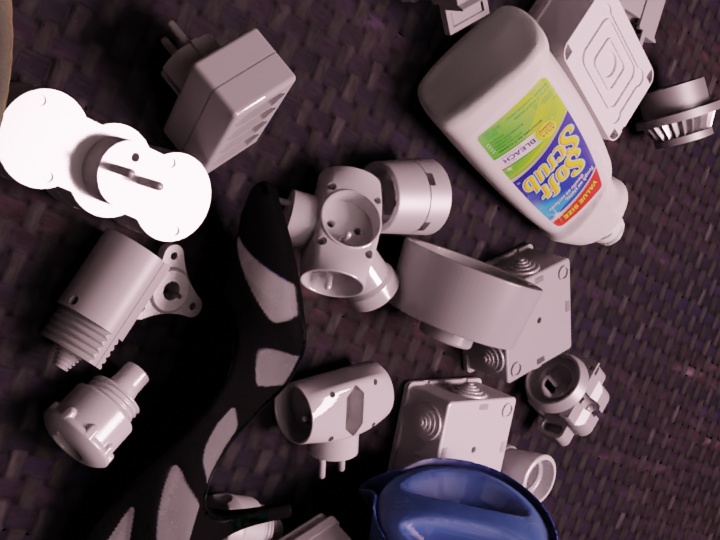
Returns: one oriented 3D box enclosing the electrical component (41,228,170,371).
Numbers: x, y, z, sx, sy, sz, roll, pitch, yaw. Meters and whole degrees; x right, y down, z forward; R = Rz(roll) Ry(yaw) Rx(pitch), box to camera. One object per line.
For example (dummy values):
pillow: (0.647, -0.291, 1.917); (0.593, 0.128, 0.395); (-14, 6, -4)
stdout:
electrical component: (-0.150, 0.021, 0.617); (0.043, 0.043, 0.081); (43, 73, -42)

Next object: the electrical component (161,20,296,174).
electrical component: (-0.088, -0.109, 0.619); (0.047, 0.083, 0.075); (-38, 88, -29)

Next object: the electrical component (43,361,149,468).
electrical component: (-0.151, 0.082, 0.635); (0.062, 0.048, 0.048); (-50, 132, -29)

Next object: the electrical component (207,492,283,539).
electrical component: (-0.080, 0.175, 0.733); (0.062, 0.043, 0.043); (20, 89, -47)

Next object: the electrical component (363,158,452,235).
electrical component: (0.029, -0.051, 0.757); (0.047, 0.055, 0.055); (-4, 106, -39)

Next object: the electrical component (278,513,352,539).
electrical component: (-0.053, 0.239, 0.742); (0.109, 0.056, 0.108); (-26, 145, -36)

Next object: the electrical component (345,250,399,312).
electrical component: (0.000, 0.000, 0.756); (0.040, 0.040, 0.046); (-48, 125, -22)

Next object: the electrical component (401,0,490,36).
electrical component: (0.056, -0.205, 0.726); (0.042, 0.064, 0.081); (-33, 123, -31)

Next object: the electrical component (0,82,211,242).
electrical component: (-0.135, -0.054, 0.585); (0.138, 0.074, 0.052); (25, 85, -45)

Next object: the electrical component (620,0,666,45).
electrical component: (0.217, -0.221, 0.891); (0.064, 0.042, 0.081); (15, 92, -42)

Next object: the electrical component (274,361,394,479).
electrical component: (-0.019, 0.111, 0.769); (0.077, 0.043, 0.079); (-11, 111, -41)

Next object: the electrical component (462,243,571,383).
electrical component: (0.130, 0.036, 0.883); (0.100, 0.048, 0.099); (-23, 118, -37)

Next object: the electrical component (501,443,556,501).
electrical component: (0.127, 0.166, 0.910); (0.044, 0.065, 0.044); (-15, 113, -40)

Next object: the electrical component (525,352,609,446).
electrical component: (0.180, 0.107, 0.948); (0.078, 0.058, 0.057); (-57, 136, -14)

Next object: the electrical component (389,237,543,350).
electrical component: (0.072, 0.023, 0.787); (0.108, 0.108, 0.060); (14, 99, -45)

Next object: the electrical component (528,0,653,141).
electrical component: (0.176, -0.166, 0.857); (0.078, 0.057, 0.113); (-56, 133, -15)

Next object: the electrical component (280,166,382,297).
electrical component: (-0.029, -0.030, 0.708); (0.079, 0.044, 0.077); (16, 65, -14)

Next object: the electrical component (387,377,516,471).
electrical component: (0.075, 0.136, 0.862); (0.100, 0.048, 0.099); (3, 102, -43)
